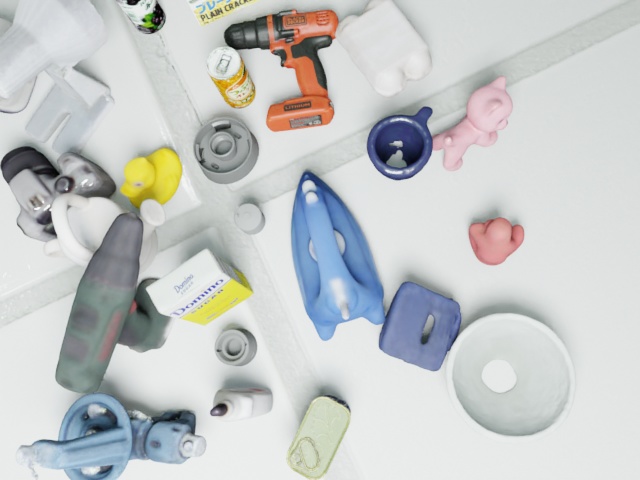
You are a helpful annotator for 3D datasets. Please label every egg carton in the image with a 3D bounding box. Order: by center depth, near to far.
[{"bbox_3d":[0.099,-0.295,0.879,0.107,0.069,0.150,-34,78,-2],"label":"egg carton"}]

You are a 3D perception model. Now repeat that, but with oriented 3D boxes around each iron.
[{"bbox_3d":[0.007,0.003,0.793,0.118,0.141,0.258,-18,78,2],"label":"iron"}]

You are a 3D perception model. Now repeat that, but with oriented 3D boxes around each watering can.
[{"bbox_3d":[-0.303,-0.013,0.798,0.173,0.194,0.101,-39,78,-3],"label":"watering can"}]

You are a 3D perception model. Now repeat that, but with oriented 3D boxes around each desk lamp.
[{"bbox_3d":[-0.390,-0.251,0.841,0.117,0.213,0.203,30,83,10],"label":"desk lamp"}]

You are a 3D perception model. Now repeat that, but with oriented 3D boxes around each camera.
[{"bbox_3d":[-0.415,-0.090,0.870,0.143,0.101,0.136,-41,78,-3],"label":"camera"}]

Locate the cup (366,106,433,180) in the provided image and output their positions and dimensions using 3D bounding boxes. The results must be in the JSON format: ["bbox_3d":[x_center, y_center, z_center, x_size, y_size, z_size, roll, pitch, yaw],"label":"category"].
[{"bbox_3d":[0.122,-0.134,0.833,0.091,0.095,0.118,36,84,11],"label":"cup"}]

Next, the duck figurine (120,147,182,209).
[{"bbox_3d":[-0.260,-0.100,0.866,0.077,0.086,0.104,35,84,11],"label":"duck figurine"}]

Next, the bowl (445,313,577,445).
[{"bbox_3d":[0.249,0.184,0.771,0.167,0.075,0.167,-1,79,5],"label":"bowl"}]

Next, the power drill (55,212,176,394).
[{"bbox_3d":[-0.261,0.088,0.767,0.075,0.208,0.230,19,82,9],"label":"power drill"}]

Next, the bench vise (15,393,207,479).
[{"bbox_3d":[-0.261,0.249,0.731,0.207,0.220,0.121,-16,78,2],"label":"bench vise"}]

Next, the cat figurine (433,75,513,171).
[{"bbox_3d":[0.222,-0.170,0.819,0.128,0.118,0.067,-38,78,-2],"label":"cat figurine"}]

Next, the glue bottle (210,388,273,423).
[{"bbox_3d":[-0.112,0.216,0.747,0.078,0.173,0.037,-1,79,5],"label":"glue bottle"}]

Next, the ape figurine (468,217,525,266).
[{"bbox_3d":[0.246,-0.006,0.799,0.077,0.092,0.076,24,82,9],"label":"ape figurine"}]

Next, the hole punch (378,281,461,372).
[{"bbox_3d":[0.139,0.118,0.785,0.101,0.091,0.109,19,81,9],"label":"hole punch"}]

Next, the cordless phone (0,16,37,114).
[{"bbox_3d":[-0.521,-0.290,0.875,0.094,0.185,0.148,7,80,7],"label":"cordless phone"}]
